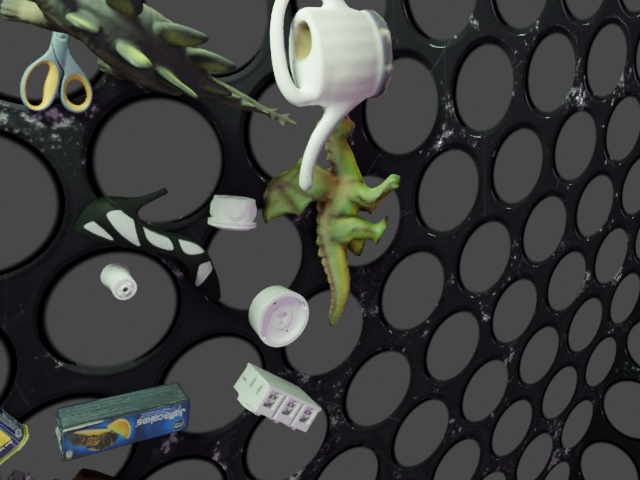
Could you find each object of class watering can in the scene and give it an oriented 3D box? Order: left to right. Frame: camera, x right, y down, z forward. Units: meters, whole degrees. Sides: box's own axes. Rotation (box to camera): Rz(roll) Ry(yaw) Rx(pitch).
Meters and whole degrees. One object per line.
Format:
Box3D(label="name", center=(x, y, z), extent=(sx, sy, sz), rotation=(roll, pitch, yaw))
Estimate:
Box3D(label="watering can", center=(0.023, -0.269, 0.881), extent=(0.226, 0.104, 0.344), rotation=(-14, 103, -31))

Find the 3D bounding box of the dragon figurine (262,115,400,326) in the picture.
Box3D(label="dragon figurine", center=(0.003, -0.049, 0.970), extent=(0.242, 0.123, 0.410), rotation=(18, 92, -20))
